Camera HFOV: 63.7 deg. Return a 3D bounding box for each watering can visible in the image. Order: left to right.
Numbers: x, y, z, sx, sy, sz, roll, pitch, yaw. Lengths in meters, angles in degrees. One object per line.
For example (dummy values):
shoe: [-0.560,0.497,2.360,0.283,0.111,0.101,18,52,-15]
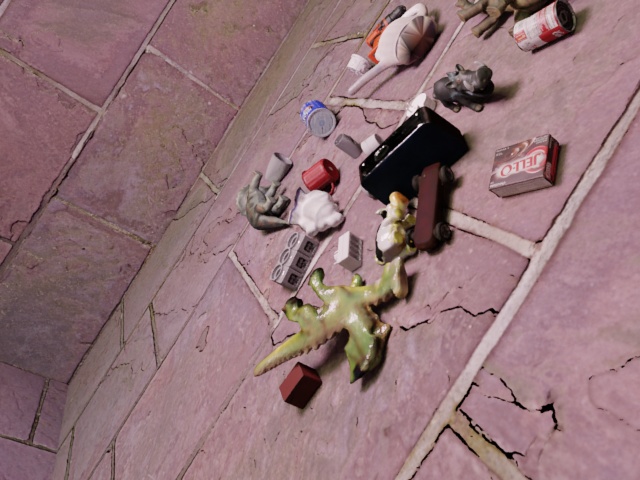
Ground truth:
watering can: [0.226,-0.574,1.573,0.346,0.103,0.227,-54,26,5]

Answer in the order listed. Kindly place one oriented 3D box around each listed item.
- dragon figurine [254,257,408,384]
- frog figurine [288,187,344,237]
dragon figurine: [0.033,0.191,1.064,0.410,0.120,0.246,-52,35,2]
frog figurine: [0.004,-0.073,1.450,0.160,0.120,0.140,12,58,26]
